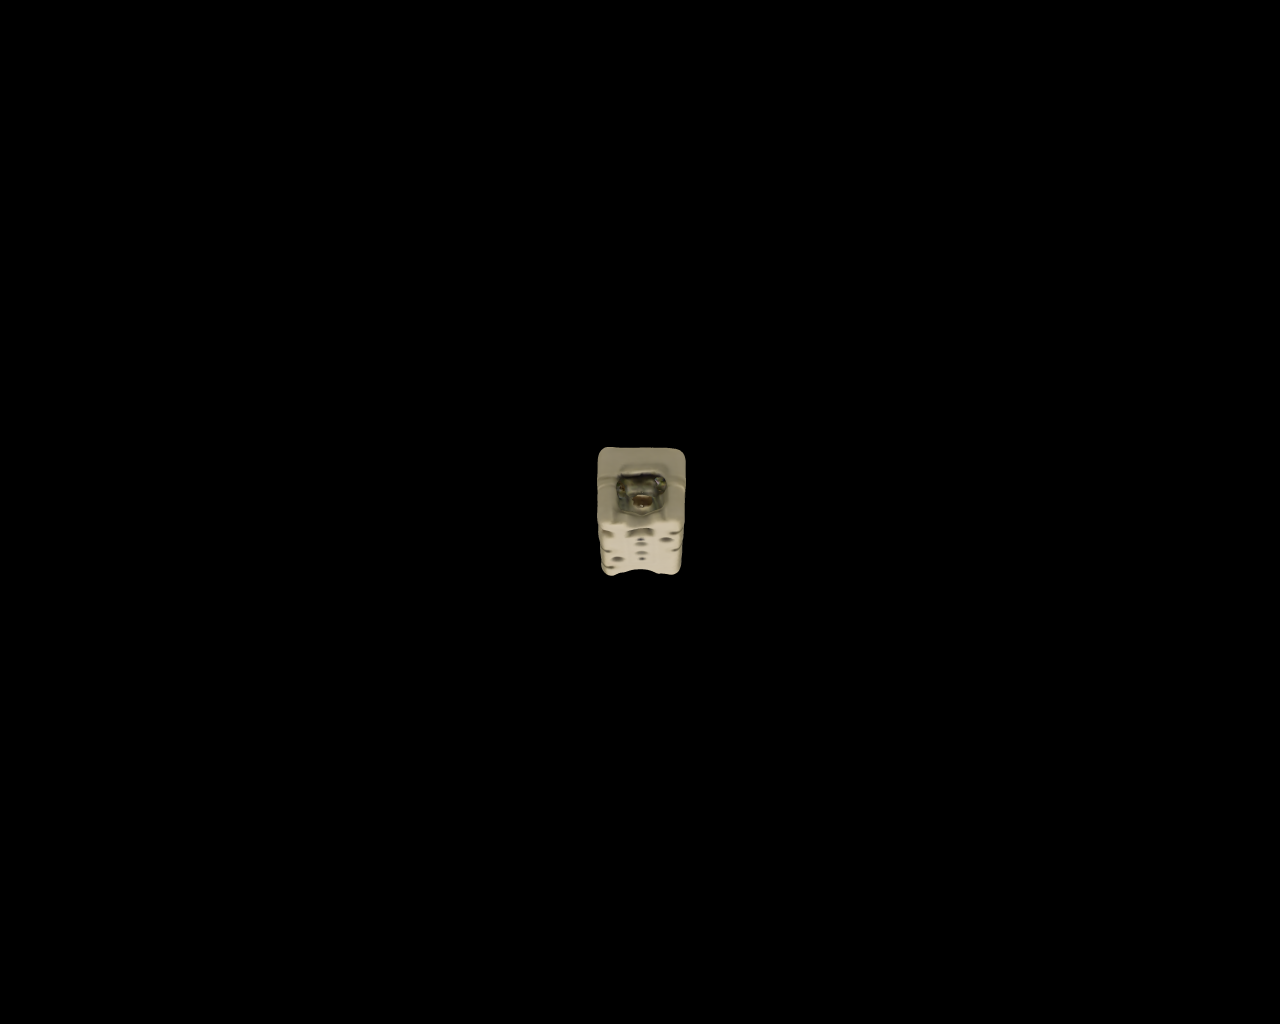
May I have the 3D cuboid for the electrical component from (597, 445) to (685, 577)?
[{"bbox_3d":[0.001,-0.003,0.650,0.050,0.056,0.089,0,-25,0],"label":"electrical component"}]
